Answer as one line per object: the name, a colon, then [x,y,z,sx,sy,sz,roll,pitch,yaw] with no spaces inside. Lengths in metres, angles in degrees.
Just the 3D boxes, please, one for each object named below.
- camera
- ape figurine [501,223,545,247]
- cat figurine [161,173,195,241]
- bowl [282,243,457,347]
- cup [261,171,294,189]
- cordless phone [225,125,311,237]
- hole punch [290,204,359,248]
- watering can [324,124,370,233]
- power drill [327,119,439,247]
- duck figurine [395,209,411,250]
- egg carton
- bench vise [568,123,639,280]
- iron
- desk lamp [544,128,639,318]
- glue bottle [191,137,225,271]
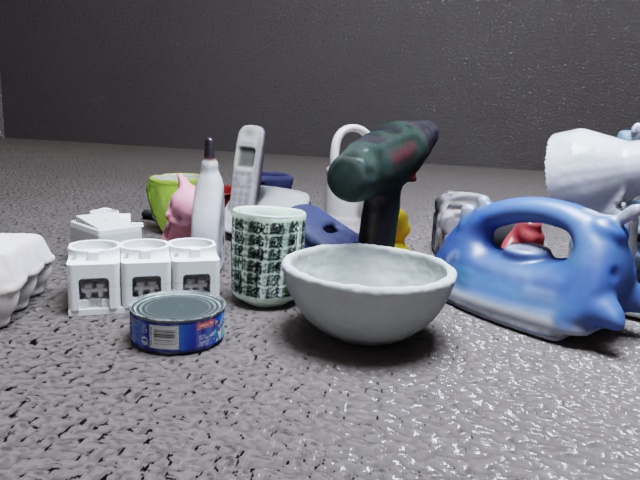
camera: [0.249,-0.021,0.896,0.136,0.101,0.143,4,12,3]
ape figurine: [0.280,0.010,0.783,0.078,0.092,0.076,1,13,-8]
cat figurine: [-0.192,-0.039,0.825,0.067,0.118,0.127,-3,14,-24]
bowl: [0.045,0.056,0.551,0.167,0.075,0.167,3,12,0]
cup: [-0.101,-0.077,1.075,0.091,0.095,0.118,7,13,17]
cordless phone: [-0.085,-0.089,0.925,0.147,0.185,0.094,9,14,25]
hole punch: [0.007,0.003,0.749,0.100,0.091,0.109,8,13,22]
watering can: [0.065,-0.112,1.043,0.172,0.194,0.101,14,17,41]
power drill: [0.083,-0.041,0.695,0.075,0.208,0.230,10,14,29]
duck figurine: [0.100,-0.001,0.801,0.077,0.086,0.105,6,13,13]
egg carton: [-0.334,0.035,0.566,0.107,0.069,0.150,1,13,-10]
bench vise: [0.420,-0.062,0.844,0.121,0.220,0.207,1,13,-9]
iron: [0.223,0.014,0.635,0.119,0.141,0.257,-9,17,-43]
desk lamp: [0.367,-0.025,0.678,0.202,0.213,0.118,13,16,38]
glue bottle: [-0.142,-0.045,0.737,0.037,0.173,0.078,3,12,-1]
